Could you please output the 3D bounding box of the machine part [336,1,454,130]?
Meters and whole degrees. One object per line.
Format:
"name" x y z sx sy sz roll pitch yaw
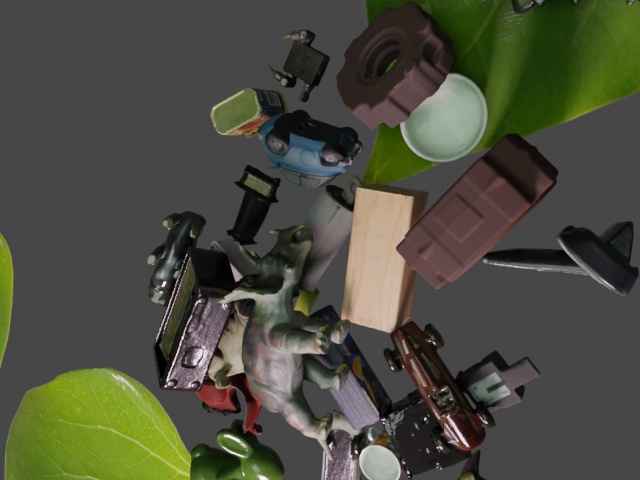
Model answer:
"machine part" 0.098 -0.245 0.754 0.179 0.056 0.179 -25 53 39

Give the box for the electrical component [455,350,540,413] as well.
"electrical component" 0.267 0.206 0.798 0.119 0.048 0.075 -44 80 26

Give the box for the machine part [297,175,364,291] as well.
"machine part" -0.002 -0.003 0.882 0.079 0.079 0.243 39 114 16

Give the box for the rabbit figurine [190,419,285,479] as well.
"rabbit figurine" -0.153 0.430 1.036 0.170 0.121 0.159 -16 85 10

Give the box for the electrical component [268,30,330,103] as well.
"electrical component" -0.033 -0.284 0.864 0.078 0.045 0.102 40 114 17

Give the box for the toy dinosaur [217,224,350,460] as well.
"toy dinosaur" -0.059 0.183 0.833 0.192 0.131 0.404 15 118 23

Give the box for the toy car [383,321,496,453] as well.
"toy car" 0.171 0.213 0.776 0.089 0.053 0.202 -32 90 13

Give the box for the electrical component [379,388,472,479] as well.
"electrical component" 0.172 0.290 0.835 0.134 0.058 0.115 -27 91 5

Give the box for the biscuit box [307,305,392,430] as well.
"biscuit box" 0.038 0.212 0.910 0.063 0.059 0.202 -36 83 29

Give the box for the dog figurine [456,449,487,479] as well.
"dog figurine" 0.180 0.422 0.853 0.192 0.108 0.219 28 106 23

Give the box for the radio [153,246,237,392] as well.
"radio" -0.217 0.139 0.919 0.229 0.073 0.131 -67 29 21

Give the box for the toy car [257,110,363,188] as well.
"toy car" -0.018 -0.137 0.861 0.162 0.109 0.102 19 131 11

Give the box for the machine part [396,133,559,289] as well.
"machine part" 0.207 -0.037 0.698 0.087 0.201 0.201 45 115 9

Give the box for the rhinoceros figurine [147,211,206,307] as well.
"rhinoceros figurine" -0.277 0.035 1.014 0.073 0.112 0.190 21 96 -7

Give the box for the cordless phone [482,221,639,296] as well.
"cordless phone" 0.299 0.022 0.692 0.184 0.146 0.088 0 91 26

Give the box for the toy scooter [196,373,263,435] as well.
"toy scooter" -0.160 0.300 1.021 0.184 0.075 0.135 0 100 22

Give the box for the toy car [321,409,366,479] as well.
"toy car" 0.039 0.398 0.946 0.074 0.056 0.201 8 104 19

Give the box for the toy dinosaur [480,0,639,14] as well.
"toy dinosaur" 0.235 -0.419 0.674 0.471 0.105 0.198 50 120 16

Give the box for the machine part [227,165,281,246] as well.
"machine part" -0.122 -0.058 0.957 0.084 0.039 0.138 24 107 13

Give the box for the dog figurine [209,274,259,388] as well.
"dog figurine" -0.147 0.148 0.946 0.172 0.121 0.190 -5 105 13
